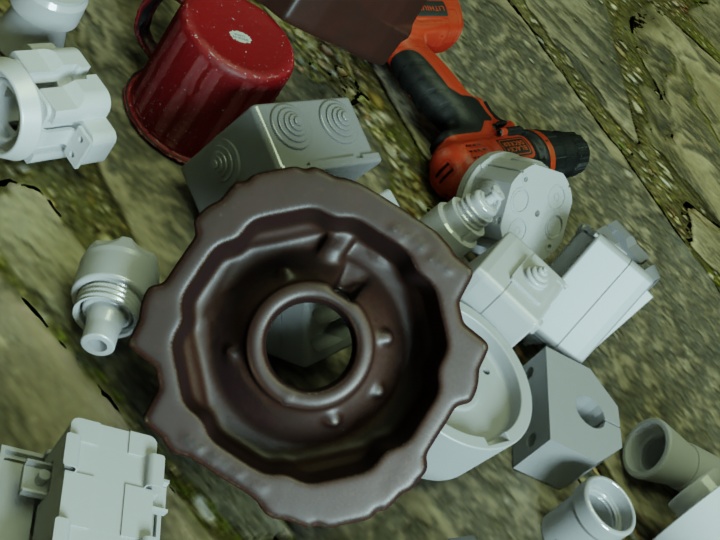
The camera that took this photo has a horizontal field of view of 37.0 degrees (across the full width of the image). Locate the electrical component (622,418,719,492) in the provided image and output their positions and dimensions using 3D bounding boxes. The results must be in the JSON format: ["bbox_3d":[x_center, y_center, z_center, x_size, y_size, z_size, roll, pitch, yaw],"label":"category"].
[{"bbox_3d":[0.223,0.136,0.755,0.065,0.044,0.044,28,41,-25],"label":"electrical component"}]

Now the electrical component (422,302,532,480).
[{"bbox_3d":[0.042,0.074,0.644,0.108,0.060,0.108,23,42,-22],"label":"electrical component"}]

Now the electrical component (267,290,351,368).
[{"bbox_3d":[-0.045,0.003,0.636,0.076,0.083,0.047,17,25,34],"label":"electrical component"}]

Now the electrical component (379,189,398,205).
[{"bbox_3d":[0.000,0.000,0.690,0.083,0.047,0.075,-31,92,-51],"label":"electrical component"}]

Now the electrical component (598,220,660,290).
[{"bbox_3d":[0.197,0.002,0.846,0.057,0.058,0.078,50,39,15],"label":"electrical component"}]

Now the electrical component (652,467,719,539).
[{"bbox_3d":[0.233,0.162,0.689,0.108,0.108,0.060,-13,57,-46],"label":"electrical component"}]

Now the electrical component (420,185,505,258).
[{"bbox_3d":[0.069,-0.032,0.757,0.040,0.078,0.040,37,30,-26],"label":"electrical component"}]

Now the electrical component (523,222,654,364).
[{"bbox_3d":[0.156,0.023,0.767,0.061,0.096,0.061,39,9,-4],"label":"electrical component"}]

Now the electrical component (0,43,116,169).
[{"bbox_3d":[-0.185,-0.093,0.614,0.057,0.058,0.078,-20,68,-51],"label":"electrical component"}]

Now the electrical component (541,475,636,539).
[{"bbox_3d":[0.140,0.154,0.662,0.040,0.046,0.040,23,42,-22],"label":"electrical component"}]

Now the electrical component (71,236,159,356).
[{"bbox_3d":[-0.131,0.016,0.567,0.043,0.043,0.062,25,43,-20],"label":"electrical component"}]

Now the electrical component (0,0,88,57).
[{"bbox_3d":[-0.197,-0.159,0.666,0.045,0.055,0.045,23,42,-22],"label":"electrical component"}]

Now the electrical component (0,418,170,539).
[{"bbox_3d":[-0.119,0.130,0.456,0.079,0.063,0.121,20,43,-25],"label":"electrical component"}]

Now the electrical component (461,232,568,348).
[{"bbox_3d":[0.085,0.021,0.701,0.061,0.096,0.062,44,39,3],"label":"electrical component"}]

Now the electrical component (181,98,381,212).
[{"bbox_3d":[-0.051,-0.066,0.669,0.100,0.100,0.048,-14,77,-46],"label":"electrical component"}]

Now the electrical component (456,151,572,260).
[{"bbox_3d":[0.113,-0.046,0.795,0.080,0.080,0.051,3,10,-38],"label":"electrical component"}]
